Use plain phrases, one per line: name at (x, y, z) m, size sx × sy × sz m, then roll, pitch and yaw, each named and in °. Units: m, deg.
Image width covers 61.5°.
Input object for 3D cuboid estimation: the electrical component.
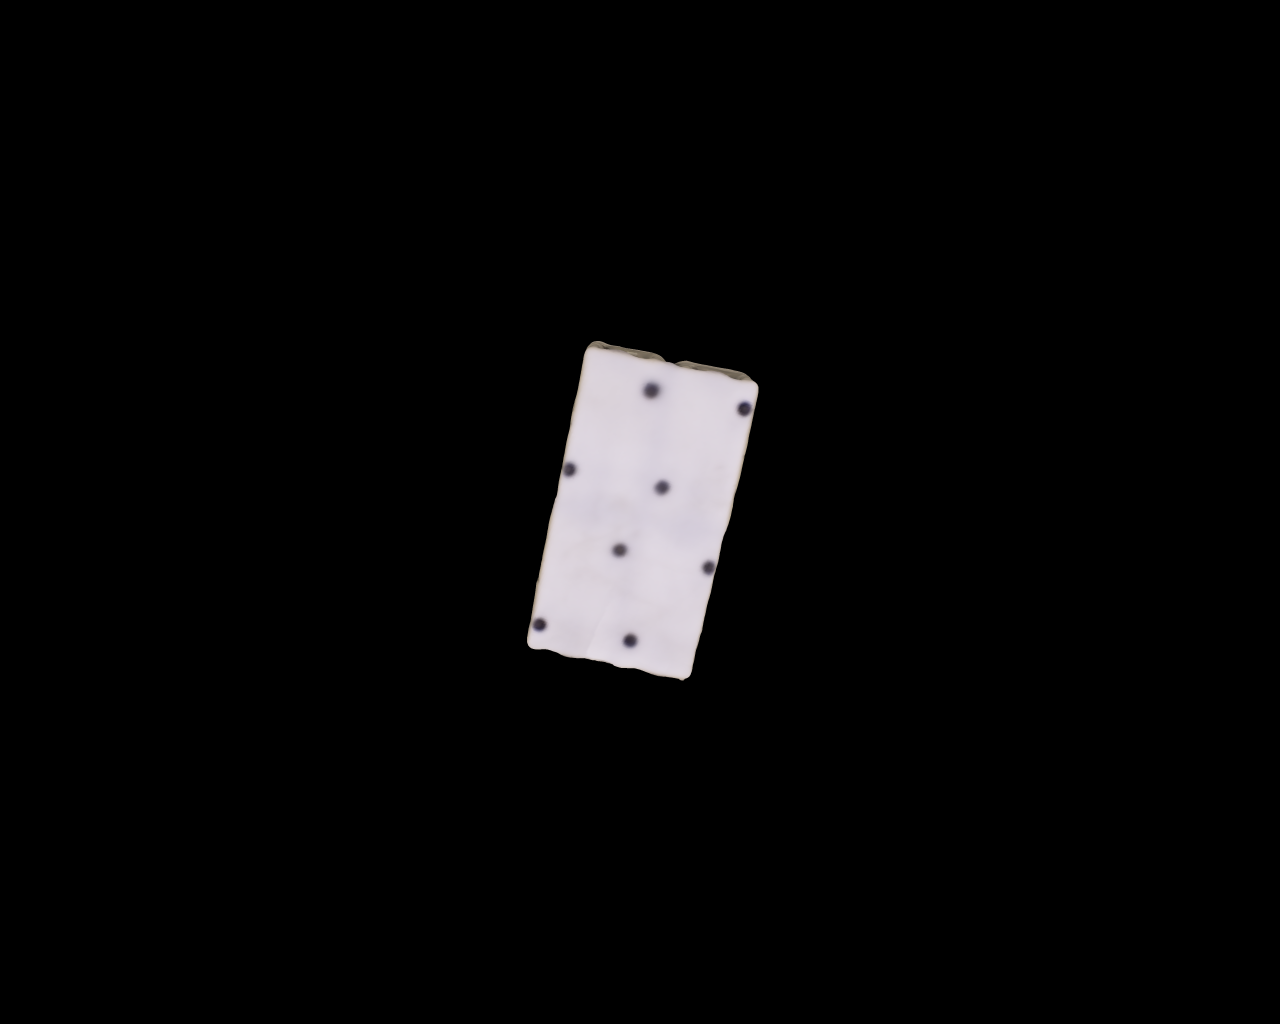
electrical component at (0.001, -0.003, 0.650) m, size 0.105 × 0.186 × 0.060 m, roll 11°, pitch 11°, yaw -2°
